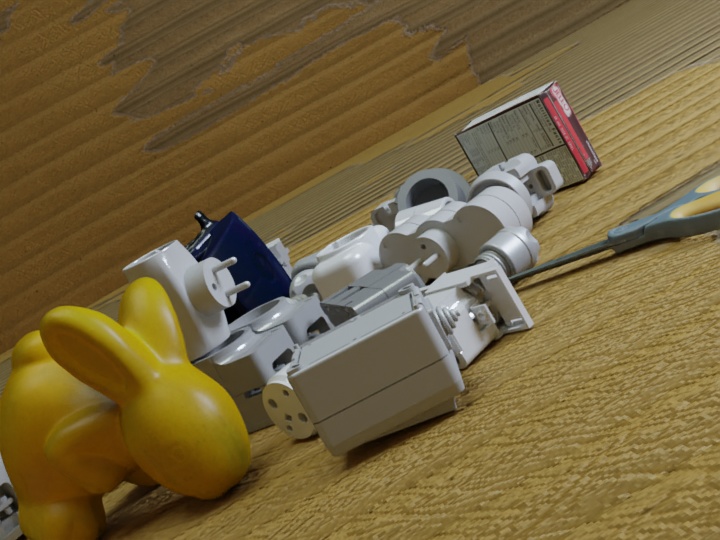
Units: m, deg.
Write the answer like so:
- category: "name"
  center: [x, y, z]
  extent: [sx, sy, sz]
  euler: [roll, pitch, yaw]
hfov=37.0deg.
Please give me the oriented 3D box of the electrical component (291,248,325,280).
- category: "electrical component"
  center: [-0.019, -0.006, 1.084]
  extent: [0.079, 0.043, 0.077]
  euler: [-35, 11, -33]

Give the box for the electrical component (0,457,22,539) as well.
- category: "electrical component"
  center: [-0.262, 0.154, 0.847]
  extent: [0.089, 0.061, 0.150]
  euler: [-22, 14, 47]

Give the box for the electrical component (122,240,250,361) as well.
- category: "electrical component"
  center: [-0.113, 0.016, 0.745]
  extent: [0.079, 0.077, 0.044]
  euler: [-24, 11, 22]

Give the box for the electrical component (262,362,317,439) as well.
- category: "electrical component"
  center: [-0.027, 0.073, 0.668]
  extent: [0.045, 0.045, 0.055]
  euler: [-19, 14, 47]

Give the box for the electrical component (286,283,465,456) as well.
- category: "electrical component"
  center: [0.016, 0.053, 0.588]
  extent: [0.096, 0.061, 0.061]
  euler: [-28, 9, 5]

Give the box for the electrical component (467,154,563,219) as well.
- category: "electrical component"
  center: [0.125, -0.061, 0.907]
  extent: [0.078, 0.058, 0.057]
  euler: [-22, 9, 37]

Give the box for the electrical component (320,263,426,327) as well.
- category: "electrical component"
  center: [0.018, 0.031, 0.745]
  extent: [0.056, 0.050, 0.089]
  euler: [-32, 9, -14]

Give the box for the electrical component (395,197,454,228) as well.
- category: "electrical component"
  center: [0.065, -0.034, 0.952]
  extent: [0.047, 0.055, 0.055]
  euler: [-20, 12, 28]

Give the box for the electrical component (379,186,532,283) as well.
- category: "electrical component"
  center: [0.065, -0.017, 0.860]
  extent: [0.138, 0.052, 0.074]
  euler: [-19, 14, 47]

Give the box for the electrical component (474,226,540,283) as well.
- category: "electrical component"
  center: [0.096, -0.004, 0.750]
  extent: [0.061, 0.035, 0.035]
  euler: [-37, 12, -29]

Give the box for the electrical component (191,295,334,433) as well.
- category: "electrical component"
  center: [-0.114, 0.086, 0.809]
  extent: [0.186, 0.060, 0.105]
  euler: [-24, 10, 31]

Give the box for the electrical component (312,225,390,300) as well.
- category: "electrical component"
  center: [0.000, 0.000, 0.942]
  extent: [0.054, 0.059, 0.095]
  euler: [-25, 10, 25]

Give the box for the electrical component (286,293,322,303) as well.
- category: "electrical component"
  center: [-0.067, 0.044, 0.961]
  extent: [0.078, 0.040, 0.040]
  euler: [-34, 10, -30]

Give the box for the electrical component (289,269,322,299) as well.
- category: "electrical component"
  center: [-0.046, 0.020, 1.022]
  extent: [0.043, 0.043, 0.062]
  euler: [-29, 8, -2]

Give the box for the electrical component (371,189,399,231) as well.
- category: "electrical component"
  center: [0.051, -0.055, 1.100]
  extent: [0.078, 0.058, 0.057]
  euler: [-22, 14, 38]

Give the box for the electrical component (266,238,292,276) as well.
- category: "electrical component"
  center: [-0.096, 0.005, 1.196]
  extent: [0.042, 0.063, 0.081]
  euler: [-27, 9, 8]

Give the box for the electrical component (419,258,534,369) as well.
- category: "electrical component"
  center: [0.059, 0.030, 0.652]
  extent: [0.064, 0.042, 0.081]
  euler: [-41, 13, -38]
